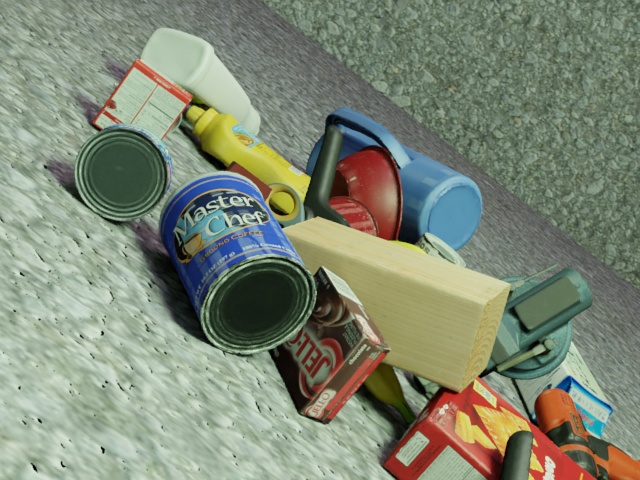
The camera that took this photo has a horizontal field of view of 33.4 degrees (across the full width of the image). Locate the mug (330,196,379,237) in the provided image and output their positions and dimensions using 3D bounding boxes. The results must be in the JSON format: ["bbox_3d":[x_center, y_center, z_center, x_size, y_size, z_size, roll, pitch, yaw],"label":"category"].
[{"bbox_3d":[0.017,0.007,1.233,0.117,0.093,0.081,56,23,11],"label":"mug"}]

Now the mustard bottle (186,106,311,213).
[{"bbox_3d":[-0.092,-0.106,1.359,0.191,0.058,0.096,39,15,3],"label":"mustard bottle"}]

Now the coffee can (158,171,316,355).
[{"bbox_3d":[-0.075,0.018,0.937,0.102,0.103,0.140,27,19,-37],"label":"coffee can"}]

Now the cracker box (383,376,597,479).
[{"bbox_3d":[0.176,0.222,0.960,0.214,0.072,0.164,40,20,9],"label":"cracker box"}]

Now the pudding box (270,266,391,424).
[{"bbox_3d":[0.004,0.091,0.932,0.039,0.090,0.113,31,16,-32],"label":"pudding box"}]

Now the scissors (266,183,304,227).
[{"bbox_3d":[-0.007,0.001,1.123,0.202,0.096,0.016,22,-22,21],"label":"scissors"}]

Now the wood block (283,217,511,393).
[{"bbox_3d":[0.062,0.057,1.011,0.206,0.091,0.090,19,18,21],"label":"wood block"}]

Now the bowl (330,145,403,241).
[{"bbox_3d":[0.038,-0.040,1.321,0.055,0.162,0.162,4,31,-28],"label":"bowl"}]

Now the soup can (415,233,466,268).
[{"bbox_3d":[0.123,0.050,1.313,0.068,0.102,0.068,36,15,-11],"label":"soup can"}]

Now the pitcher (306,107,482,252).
[{"bbox_3d":[0.096,-0.075,1.427,0.149,0.145,0.243,15,9,-41],"label":"pitcher"}]

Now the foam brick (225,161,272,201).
[{"bbox_3d":[-0.095,-0.033,1.096,0.051,0.078,0.053,37,17,-7],"label":"foam brick"}]

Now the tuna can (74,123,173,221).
[{"bbox_3d":[-0.178,-0.062,0.970,0.086,0.086,0.033,36,13,-8],"label":"tuna can"}]

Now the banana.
[{"bbox_3d":[0.043,0.108,1.089,0.198,0.037,0.069,-116,180,-54],"label":"banana"}]

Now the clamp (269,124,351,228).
[{"bbox_3d":[-0.031,-0.017,1.172,0.036,0.164,0.210,55,17,-57],"label":"clamp"}]

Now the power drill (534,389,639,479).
[{"bbox_3d":[0.324,0.270,1.195,0.187,0.057,0.184,35,28,-23],"label":"power drill"}]

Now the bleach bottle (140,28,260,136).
[{"bbox_3d":[-0.139,-0.192,1.429,0.103,0.068,0.250,25,-7,27],"label":"bleach bottle"}]

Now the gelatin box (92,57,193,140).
[{"bbox_3d":[-0.194,-0.142,1.166,0.073,0.089,0.030,35,13,-11],"label":"gelatin box"}]

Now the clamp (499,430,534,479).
[{"bbox_3d":[0.150,0.221,0.838,0.171,0.039,0.120,-15,55,-39],"label":"clamp"}]
